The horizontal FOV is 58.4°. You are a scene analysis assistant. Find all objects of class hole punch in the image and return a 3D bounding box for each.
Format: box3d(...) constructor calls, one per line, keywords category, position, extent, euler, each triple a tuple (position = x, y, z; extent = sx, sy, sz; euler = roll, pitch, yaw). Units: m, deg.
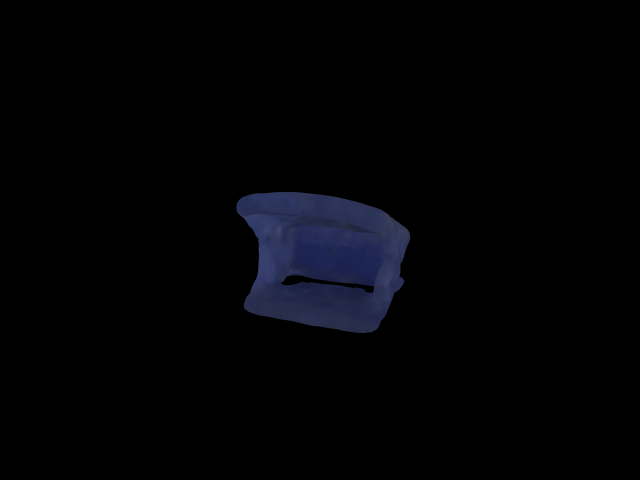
box3d(category="hole punch", position=(0.004, 0.001, 0.400), extent=(0.108, 0.091, 0.101), euler=(7, 21, 19))
